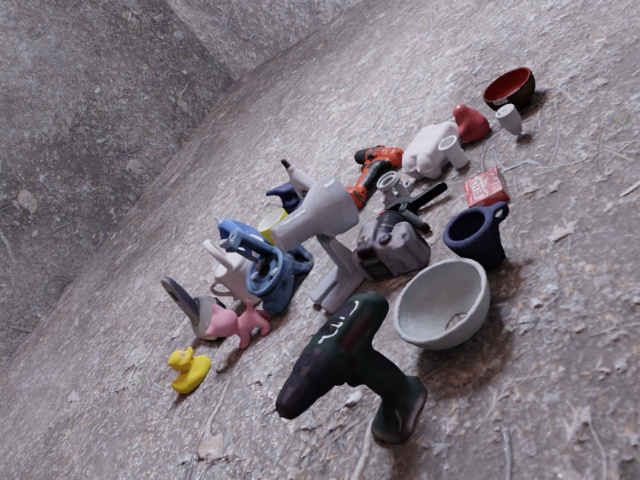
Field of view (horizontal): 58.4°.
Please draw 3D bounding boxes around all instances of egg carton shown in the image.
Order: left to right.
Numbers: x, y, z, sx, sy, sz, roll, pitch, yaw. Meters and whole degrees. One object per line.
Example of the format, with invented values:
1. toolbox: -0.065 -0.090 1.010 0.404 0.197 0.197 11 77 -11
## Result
1. egg carton: 0.256 -0.204 1.305 0.107 0.069 0.150 3 51 56

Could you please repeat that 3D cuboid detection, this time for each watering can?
1. watering can: -0.208 0.061 1.411 0.173 0.194 0.100 -53 28 -19

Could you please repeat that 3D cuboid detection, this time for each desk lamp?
1. desk lamp: 0.011 0.004 1.171 0.203 0.214 0.117 -48 27 -10

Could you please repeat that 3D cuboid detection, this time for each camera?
1. camera: 0.138 -0.005 1.137 0.142 0.101 0.137 -19 35 39

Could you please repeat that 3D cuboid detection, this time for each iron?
1. iron: -0.209 -0.002 1.567 0.119 0.142 0.257 -48 27 -11

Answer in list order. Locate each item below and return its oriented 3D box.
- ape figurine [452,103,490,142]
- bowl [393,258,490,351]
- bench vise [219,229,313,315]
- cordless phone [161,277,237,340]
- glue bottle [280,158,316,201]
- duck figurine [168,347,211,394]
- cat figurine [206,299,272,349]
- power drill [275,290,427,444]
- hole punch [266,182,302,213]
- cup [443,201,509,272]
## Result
1. ape figurine: 0.328 -0.266 1.273 0.078 0.092 0.076 -50 27 -14
2. bowl: 0.202 0.112 0.902 0.167 0.075 0.167 -32 28 20
3. bench vise: -0.130 0.035 1.313 0.121 0.220 0.207 -26 31 30
4. cordless phone: -0.311 0.162 1.414 0.147 0.185 0.094 -6 44 50
5. glue bottle: -0.048 -0.154 1.535 0.078 0.173 0.037 -15 38 44
6. duck figurine: -0.316 0.297 1.332 0.105 0.086 0.077 -52 28 -17
7. cat figurine: -0.190 0.183 1.292 0.127 0.118 0.067 -36 27 13
8. power drill: 0.057 0.198 0.822 0.075 0.209 0.230 -9 42 48
9. hole punch: -0.090 -0.142 1.668 0.108 0.091 0.101 -4 46 52
10. cup: 0.275 -0.002 0.949 0.117 0.095 0.091 -38 27 9
